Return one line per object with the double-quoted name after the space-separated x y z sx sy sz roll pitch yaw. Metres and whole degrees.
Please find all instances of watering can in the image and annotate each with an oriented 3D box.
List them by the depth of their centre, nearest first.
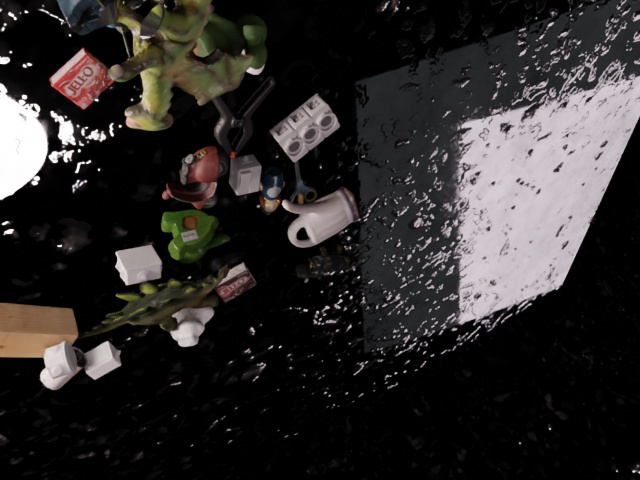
0.004 -0.074 1.463 0.225 0.105 0.342 -32 160 -7 "watering can"

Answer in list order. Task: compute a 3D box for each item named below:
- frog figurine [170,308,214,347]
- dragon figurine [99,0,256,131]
-0.361 0.232 1.459 0.138 0.162 0.120 -31 143 -8 "frog figurine"
-0.204 -0.332 0.851 0.407 0.124 0.241 -42 154 14 "dragon figurine"
